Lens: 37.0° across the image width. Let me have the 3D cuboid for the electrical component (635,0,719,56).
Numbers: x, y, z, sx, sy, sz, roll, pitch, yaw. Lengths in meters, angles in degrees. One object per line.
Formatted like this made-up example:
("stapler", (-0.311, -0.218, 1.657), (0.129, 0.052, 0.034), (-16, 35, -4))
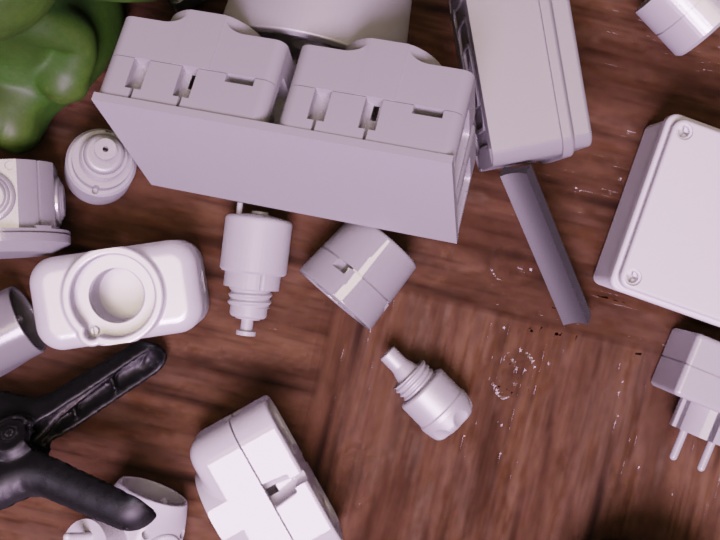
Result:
("electrical component", (0.216, -0.202, 0.645), (0.138, 0.052, 0.073), (-44, 93, -1))

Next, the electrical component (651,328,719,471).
("electrical component", (0.214, 0.084, 0.656), (0.066, 0.047, 0.076), (22, 91, -3))

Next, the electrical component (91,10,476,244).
("electrical component", (-0.033, -0.078, 0.584), (0.186, 0.105, 0.060), (11, 72, 10))

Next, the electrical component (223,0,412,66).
("electrical component", (-0.022, -0.146, 0.609), (0.108, 0.108, 0.060), (13, 85, -3))

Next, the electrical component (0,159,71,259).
("electrical component", (-0.208, -0.034, 0.615), (0.080, 0.080, 0.051), (-3, 88, -3))

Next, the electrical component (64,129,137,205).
("electrical component", (-0.149, -0.062, 0.621), (0.040, 0.078, 0.040), (2, 84, -17))

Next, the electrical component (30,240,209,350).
("electrical component", (-0.140, 0.014, 0.630), (0.095, 0.059, 0.053), (-8, 92, -3))

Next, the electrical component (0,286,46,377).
("electrical component", (-0.238, 0.029, 0.633), (0.077, 0.043, 0.079), (-26, 85, -1))

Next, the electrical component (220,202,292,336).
("electrical component", (-0.064, 0.000, 0.643), (0.040, 0.040, 0.078), (7, 92, -3))

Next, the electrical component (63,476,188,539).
("electrical component", (-0.146, 0.164, 0.627), (0.044, 0.079, 0.077), (22, 91, 33))

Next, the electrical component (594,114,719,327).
("electrical component", (0.212, -0.024, 0.648), (0.109, 0.056, 0.108), (19, 91, -3))

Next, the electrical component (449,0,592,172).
("electrical component", (0.092, -0.117, 0.629), (0.057, 0.078, 0.113), (-10, 92, -1))

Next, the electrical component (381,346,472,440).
("electrical component", (0.038, 0.072, 0.653), (0.035, 0.035, 0.061), (-44, 91, -1))

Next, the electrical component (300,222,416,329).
("electrical component", (0.000, 0.000, 0.640), (0.055, 0.055, 0.047), (40, 85, -4))

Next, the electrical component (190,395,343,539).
("electrical component", (-0.059, 0.131, 0.640), (0.059, 0.054, 0.095), (-29, 93, -2))
